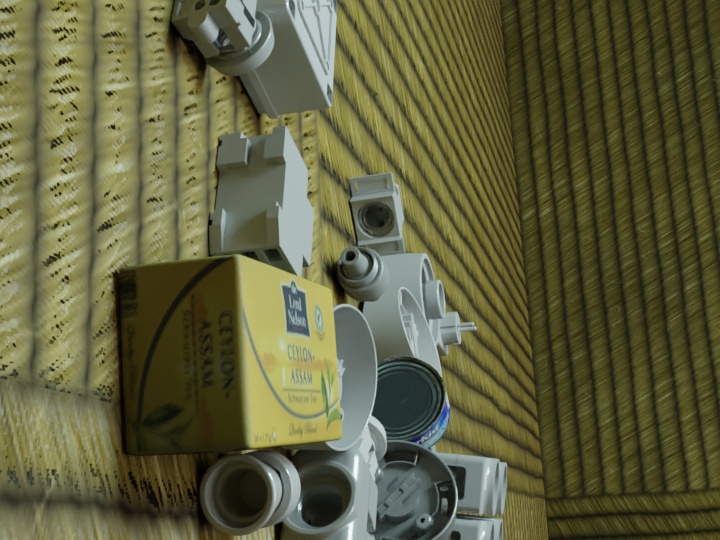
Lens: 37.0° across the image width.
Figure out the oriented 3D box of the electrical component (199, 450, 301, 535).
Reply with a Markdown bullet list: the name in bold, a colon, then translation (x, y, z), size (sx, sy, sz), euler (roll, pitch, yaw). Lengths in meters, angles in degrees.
- **electrical component**: translation (-0.061, 0.126, 0.616), size (0.055, 0.045, 0.045), euler (27, 58, -75)

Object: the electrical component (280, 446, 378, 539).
- **electrical component**: translation (-0.022, 0.170, 0.741), size (0.059, 0.054, 0.095), euler (69, 20, -47)

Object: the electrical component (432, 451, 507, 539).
- **electrical component**: translation (0.101, 0.230, 1.017), size (0.186, 0.060, 0.105), euler (45, 50, -73)

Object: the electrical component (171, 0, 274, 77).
- **electrical component**: translation (-0.083, -0.153, 0.659), size (0.055, 0.048, 0.066), euler (55, 31, -49)

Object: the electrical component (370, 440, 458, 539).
- **electrical component**: translation (0.030, 0.187, 0.868), size (0.064, 0.099, 0.099), euler (74, 15, -58)

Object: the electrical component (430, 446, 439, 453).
- **electrical component**: translation (0.059, 0.193, 1.091), size (0.066, 0.048, 0.055), euler (-83, 153, -44)

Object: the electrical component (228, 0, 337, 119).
- **electrical component**: translation (-0.057, -0.182, 0.757), size (0.108, 0.056, 0.108), euler (64, 24, -56)

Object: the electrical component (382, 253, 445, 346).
- **electrical component**: translation (0.056, 0.033, 1.118), size (0.108, 0.060, 0.108), euler (-7, 90, -77)

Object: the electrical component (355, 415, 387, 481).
- **electrical component**: translation (-0.007, 0.143, 0.840), size (0.055, 0.048, 0.066), euler (-60, 142, -56)

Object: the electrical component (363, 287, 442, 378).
- **electrical component**: translation (0.039, 0.066, 1.024), size (0.099, 0.064, 0.099), euler (-6, 90, -76)

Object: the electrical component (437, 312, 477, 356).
- **electrical component**: translation (0.094, 0.068, 1.228), size (0.065, 0.077, 0.047), euler (51, 35, -67)

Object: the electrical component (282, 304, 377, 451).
- **electrical component**: translation (-0.029, 0.075, 0.736), size (0.099, 0.064, 0.099), euler (-7, 90, -77)

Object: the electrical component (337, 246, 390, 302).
- **electrical component**: translation (0.000, 0.000, 0.939), size (0.062, 0.043, 0.043), euler (55, 31, -62)

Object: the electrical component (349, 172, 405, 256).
- **electrical component**: translation (0.019, -0.056, 1.049), size (0.063, 0.042, 0.081), euler (-62, 144, -70)
